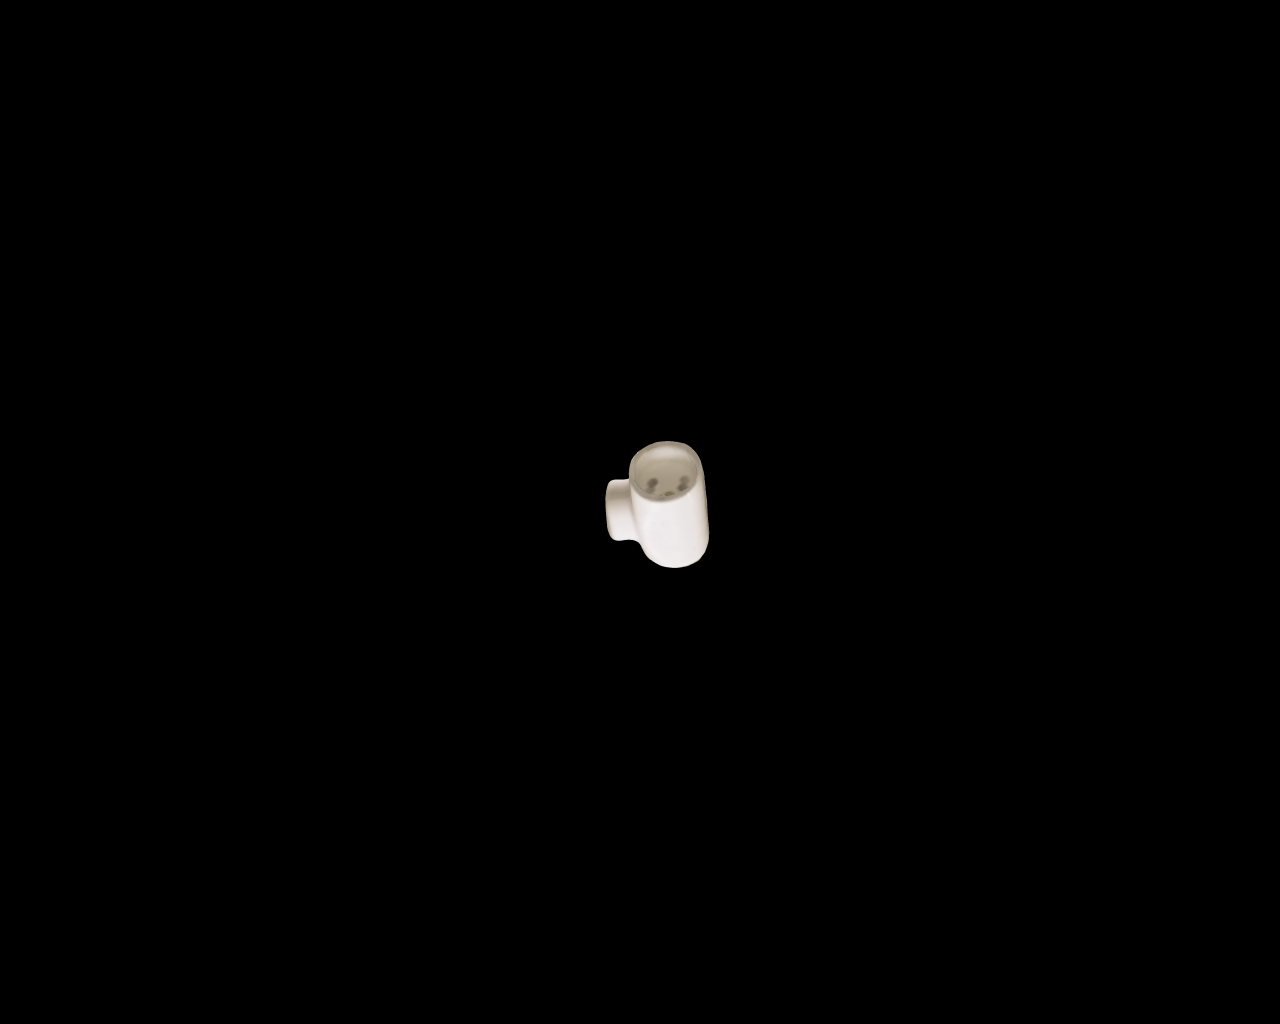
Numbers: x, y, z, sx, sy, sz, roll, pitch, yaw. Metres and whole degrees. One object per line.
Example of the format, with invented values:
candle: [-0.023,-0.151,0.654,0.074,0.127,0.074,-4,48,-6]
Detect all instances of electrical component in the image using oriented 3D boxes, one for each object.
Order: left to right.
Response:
electrical component: [0.001,-0.003,0.650,0.079,0.044,0.077,-3,-33,5]
